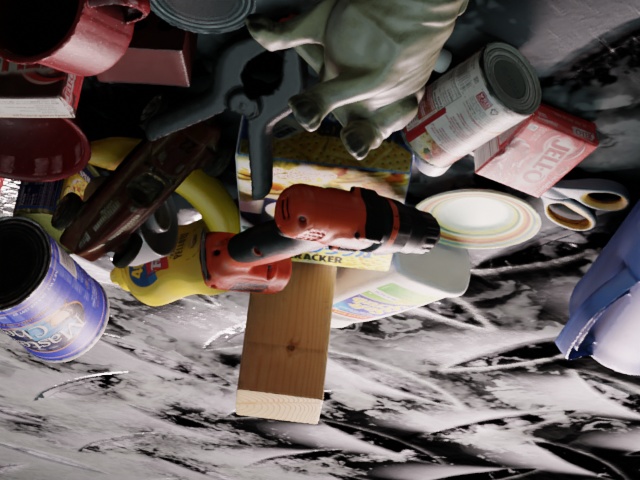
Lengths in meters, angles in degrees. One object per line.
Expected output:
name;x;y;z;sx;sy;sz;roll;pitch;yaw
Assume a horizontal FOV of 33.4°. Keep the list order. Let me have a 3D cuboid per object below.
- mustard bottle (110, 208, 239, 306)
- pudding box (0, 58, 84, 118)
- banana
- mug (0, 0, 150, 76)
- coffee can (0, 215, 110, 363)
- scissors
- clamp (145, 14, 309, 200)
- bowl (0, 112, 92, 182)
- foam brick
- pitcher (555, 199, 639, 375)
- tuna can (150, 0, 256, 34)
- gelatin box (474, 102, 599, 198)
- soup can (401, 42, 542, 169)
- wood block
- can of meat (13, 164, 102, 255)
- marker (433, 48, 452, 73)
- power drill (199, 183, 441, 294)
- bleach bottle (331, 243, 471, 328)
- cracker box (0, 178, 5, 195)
mustard bottle;-0.164;0.025;1.192;0.192;0.096;0.058;-14;140;36
pudding box;-0.247;-0.145;0.869;0.113;0.090;0.039;0;154;13
banana;-0.144;-0.053;1.060;0.197;0.069;0.037;40;156;-27
mug;-0.179;-0.169;0.783;0.117;0.093;0.081;-6;175;21
coffee can;-0.286;0.052;1.072;0.103;0.103;0.140;-1;154;14
scissors;0.226;-0.059;1.024;0.096;0.016;0.201;-16;146;35
clamp;-0.072;-0.119;0.885;0.120;0.039;0.172;19;123;-11
bowl;-0.285;-0.116;0.977;0.162;0.055;0.162;5;154;2
foam brick;-0.141;-0.160;0.859;0.078;0.053;0.051;3;154;4
pitcher;0.332;0.035;1.056;0.145;0.149;0.243;15;151;6
tuna can;-0.088;-0.194;0.799;0.086;0.033;0.086;5;154;2
gelatin box;0.192;-0.081;0.955;0.073;0.030;0.089;19;142;-21
soup can;0.122;-0.110;0.878;0.068;0.068;0.102;22;146;-29
wood block;-0.034;0.083;1.155;0.091;0.206;0.090;7;154;-1
can of meat;-0.267;-0.042;1.092;0.057;0.084;0.102;-1;154;14
marker;0.051;-0.163;0.846;0.121;0.020;0.020;20;151;-26
power drill;-0.006;0.001;0.982;0.184;0.057;0.188;11;156;-41
bleach bottle;0.063;0.058;1.249;0.102;0.068;0.251;18;154;-23
cracker box;-0.386;-0.008;1.041;0.072;0.213;0.164;-1;153;10
